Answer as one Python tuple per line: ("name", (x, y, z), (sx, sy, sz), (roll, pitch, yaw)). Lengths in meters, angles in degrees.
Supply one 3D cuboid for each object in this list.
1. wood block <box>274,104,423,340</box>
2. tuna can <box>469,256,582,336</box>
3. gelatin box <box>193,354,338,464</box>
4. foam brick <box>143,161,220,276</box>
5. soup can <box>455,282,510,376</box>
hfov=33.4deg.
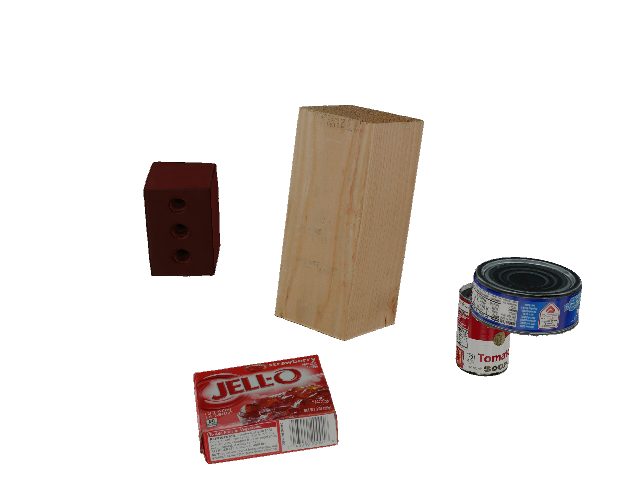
("wood block", (0.026, -0.021, 1.030), (0.090, 0.206, 0.090), (17, 17, 34))
("tuna can", (0.162, 0.043, 0.843), (0.086, 0.034, 0.086), (2, 20, -1))
("gelatin box", (-0.038, 0.110, 0.708), (0.089, 0.030, 0.073), (-7, 24, -7))
("foam brick", (-0.109, -0.018, 0.848), (0.053, 0.078, 0.051), (0, 26, 2))
("soup can", (0.207, 0.112, 1.350), (0.068, 0.102, 0.068), (0, 20, 0))
